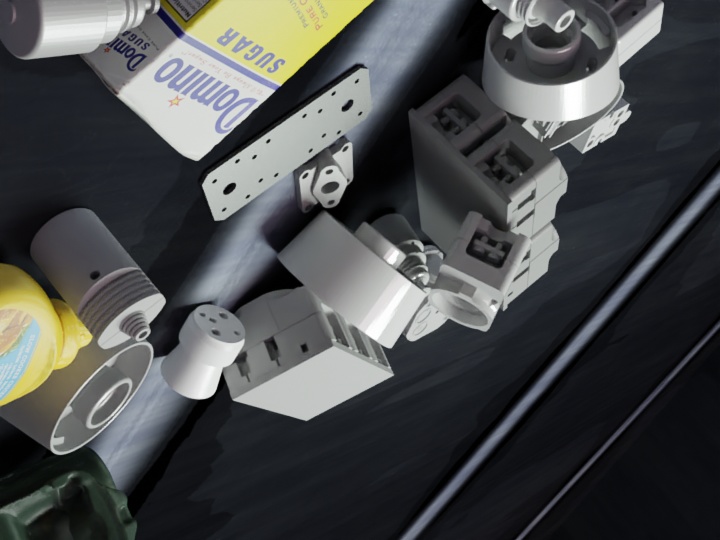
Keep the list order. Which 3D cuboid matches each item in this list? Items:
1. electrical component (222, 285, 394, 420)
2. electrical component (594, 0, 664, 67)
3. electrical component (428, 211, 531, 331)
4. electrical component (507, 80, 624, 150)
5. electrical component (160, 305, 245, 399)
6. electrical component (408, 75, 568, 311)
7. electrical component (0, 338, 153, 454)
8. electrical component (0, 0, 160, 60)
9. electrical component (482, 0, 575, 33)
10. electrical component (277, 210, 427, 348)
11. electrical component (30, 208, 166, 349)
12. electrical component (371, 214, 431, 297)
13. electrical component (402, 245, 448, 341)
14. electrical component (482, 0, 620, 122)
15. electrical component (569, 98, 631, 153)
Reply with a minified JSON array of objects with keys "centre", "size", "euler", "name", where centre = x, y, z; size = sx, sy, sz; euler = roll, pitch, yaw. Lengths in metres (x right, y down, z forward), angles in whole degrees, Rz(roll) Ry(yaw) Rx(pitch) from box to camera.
[{"centre":[-0.045,0.066,0.864],"size":[0.089,0.061,0.150],"euler":[-29,159,11],"name":"electrical component"},{"centre":[0.189,-0.187,0.822],"size":[0.047,0.065,0.076],"euler":[-41,158,-5],"name":"electrical component"},{"centre":[0.086,0.006,0.795],"size":[0.055,0.050,0.089],"euler":[-61,172,-20],"name":"electrical component"},{"centre":[0.151,-0.132,0.851],"size":[0.099,0.064,0.099],"euler":[-28,150,-18],"name":"electrical component"},{"centre":[-0.113,0.059,0.778],"size":[0.045,0.045,0.055],"euler":[-9,139,-53],"name":"electrical component"},{"centre":[0.101,-0.058,0.847],"size":[0.060,0.105,0.186],"euler":[-39,157,-12],"name":"electrical component"},{"centre":[-0.183,0.067,0.685],"size":[0.099,0.064,0.099],"euler":[-49,167,-16],"name":"electrical component"},{"centre":[-0.123,-0.115,0.470],"size":[0.078,0.040,0.040],"euler":[-19,147,-44],"name":"electrical component"},{"centre":[0.114,-0.182,0.712],"size":[0.048,0.062,0.048],"euler":[-35,156,-19],"name":"electrical component"},{"centre":[0.000,0.000,0.789],"size":[0.060,0.108,0.108],"euler":[-51,157,3],"name":"electrical component"},{"centre":[-0.143,0.008,0.597],"size":[0.043,0.081,0.043],"euler":[-35,156,-19],"name":"electrical component"},{"centre":[0.033,-0.010,0.865],"size":[0.040,0.078,0.040],"euler":[-21,146,-15],"name":"electrical component"},{"centre":[0.054,0.021,0.978],"size":[0.080,0.051,0.080],"euler":[-35,156,-19],"name":"electrical component"},{"centre":[0.136,-0.148,0.765],"size":[0.099,0.099,0.064],"euler":[-37,150,-15],"name":"electrical component"},{"centre":[0.190,-0.138,0.920],"size":[0.066,0.055,0.048],"euler":[-30,153,-29],"name":"electrical component"}]
